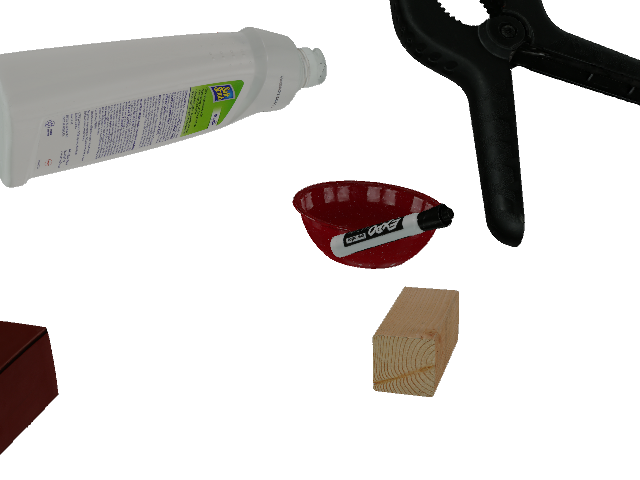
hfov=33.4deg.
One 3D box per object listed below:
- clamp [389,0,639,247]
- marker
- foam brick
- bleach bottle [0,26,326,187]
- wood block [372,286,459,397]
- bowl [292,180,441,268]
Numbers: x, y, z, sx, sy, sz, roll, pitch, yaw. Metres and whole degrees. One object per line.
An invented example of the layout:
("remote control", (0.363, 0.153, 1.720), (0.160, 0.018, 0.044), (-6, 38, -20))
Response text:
("clamp", (0.102, -0.105, 0.626), (0.164, 0.210, 0.036), (-41, -10, -23))
("marker", (0.058, -0.008, 0.879), (0.121, 0.020, 0.020), (-17, -11, 40))
("foam brick", (-0.209, 0.092, 0.666), (0.053, 0.051, 0.078), (7, 29, 21))
("bleach bottle", (-0.115, -0.107, 0.792), (0.250, 0.068, 0.103), (-13, -25, -24))
("wood block", (0.146, 0.147, 1.592), (0.091, 0.090, 0.205), (4, 18, 16))
("bowl", (0.050, -0.012, 1.120), (0.162, 0.055, 0.162), (4, 21, -2))
